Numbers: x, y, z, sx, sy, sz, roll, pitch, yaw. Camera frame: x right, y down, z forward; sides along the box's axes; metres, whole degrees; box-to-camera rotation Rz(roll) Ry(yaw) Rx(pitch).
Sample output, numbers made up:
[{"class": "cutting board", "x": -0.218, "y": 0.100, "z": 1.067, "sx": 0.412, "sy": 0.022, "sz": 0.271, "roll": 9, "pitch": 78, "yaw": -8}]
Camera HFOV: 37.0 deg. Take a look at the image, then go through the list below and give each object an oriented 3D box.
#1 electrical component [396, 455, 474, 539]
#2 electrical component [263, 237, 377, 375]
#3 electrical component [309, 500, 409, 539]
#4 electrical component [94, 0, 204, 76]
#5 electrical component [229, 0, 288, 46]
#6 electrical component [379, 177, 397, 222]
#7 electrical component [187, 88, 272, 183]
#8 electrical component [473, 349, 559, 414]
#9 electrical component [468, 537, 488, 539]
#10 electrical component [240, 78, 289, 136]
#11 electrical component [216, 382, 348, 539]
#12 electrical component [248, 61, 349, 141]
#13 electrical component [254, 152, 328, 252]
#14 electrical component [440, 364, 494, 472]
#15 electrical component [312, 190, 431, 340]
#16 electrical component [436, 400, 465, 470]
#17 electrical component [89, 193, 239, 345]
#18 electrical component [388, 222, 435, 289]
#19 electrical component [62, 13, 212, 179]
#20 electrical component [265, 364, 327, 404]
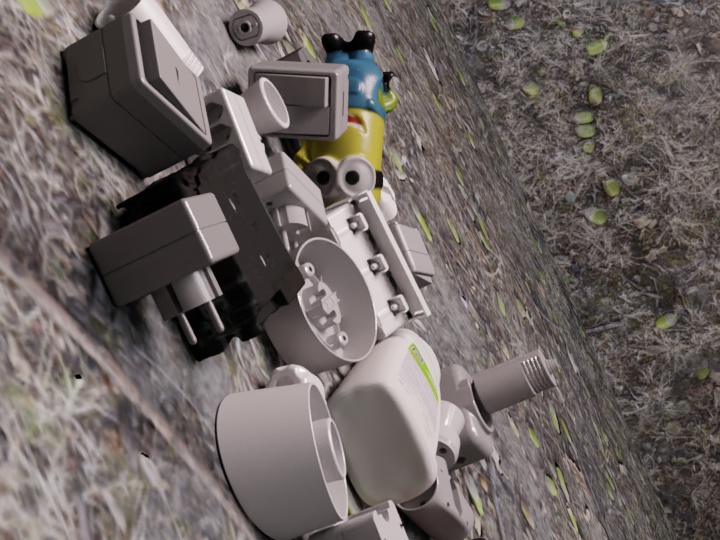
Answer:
[{"class": "electrical component", "x": 0.060, "y": 0.186, "z": 0.925, "sx": 0.077, "sy": 0.043, "sz": 0.079, "roll": 50, "pitch": 22, "yaw": -44}, {"class": "electrical component", "x": -0.034, "y": 0.029, "z": 0.813, "sx": 0.099, "sy": 0.064, "sz": 0.099, "roll": 56, "pitch": 18, "yaw": -29}, {"class": "electrical component", "x": 0.007, "y": 0.205, "z": 0.700, "sx": 0.089, "sy": 0.056, "sz": 0.050, "roll": 68, "pitch": 16, "yaw": 7}, {"class": "electrical component", "x": -0.145, "y": -0.154, "z": 0.759, "sx": 0.081, "sy": 0.043, "sz": 0.043, "roll": 54, "pitch": 19, "yaw": -36}, {"class": "electrical component", "x": -0.100, "y": -0.236, "z": 1.035, "sx": 0.044, "sy": 0.044, "sz": 0.065, "roll": 63, "pitch": 20, "yaw": -10}, {"class": "electrical component", "x": 0.001, "y": -0.079, "z": 1.102, "sx": 0.078, "sy": 0.058, "sz": 0.057, "roll": -95, "pitch": 159, "yaw": -48}, {"class": "electrical component", "x": -0.097, "y": -0.093, "z": 0.818, "sx": 0.065, "sy": 0.047, "sz": 0.077, "roll": 68, "pitch": 16, "yaw": 10}, {"class": "electrical component", "x": 0.159, "y": 0.108, "z": 1.068, "sx": 0.043, "sy": 0.081, "sz": 0.043, "roll": 57, "pitch": 18, "yaw": -29}, {"class": "electrical component", "x": 0.106, "y": 0.282, "z": 0.928, "sx": 0.077, "sy": 0.044, "sz": 0.079, "roll": 65, "pitch": 11, "yaw": -3}, {"class": "electrical component", "x": -0.091, "y": -0.123, "z": 0.866, "sx": 0.045, "sy": 0.055, "sz": 0.045, "roll": 57, "pitch": 18, "yaw": -29}, {"class": "electrical component", "x": -0.045, "y": 0.120, "z": 0.687, "sx": 0.099, "sy": 0.064, "sz": 0.099, "roll": -15, "pitch": 90, "yaw": -85}, {"class": "electrical component", "x": -0.061, "y": -0.149, "z": 0.947, "sx": 0.061, "sy": 0.096, "sz": 0.061, "roll": -61, "pitch": 154, "yaw": -71}, {"class": "electrical component", "x": -0.060, "y": -0.041, "z": 0.863, "sx": 0.066, "sy": 0.047, "sz": 0.076, "roll": 44, "pitch": 26, "yaw": -53}, {"class": "electrical component", "x": 0.095, "y": 0.146, "z": 1.072, "sx": 0.053, "sy": 0.059, "sz": 0.095, "roll": 48, "pitch": 23, "yaw": -47}, {"class": "electrical component", "x": 0.000, "y": 0.000, "z": 0.954, "sx": 0.063, "sy": 0.079, "sz": 0.121, "roll": -34, "pitch": 101, "yaw": -44}, {"class": "electrical component", "x": 0.072, "y": 0.155, "z": 0.998, "sx": 0.045, "sy": 0.045, "sz": 0.055, "roll": 59, "pitch": 26, "yaw": -22}, {"class": "electrical component", "x": -0.104, "y": 0.005, "z": 0.617, "sx": 0.076, "sy": 0.066, "sz": 0.047, "roll": 65, "pitch": 15, "yaw": -2}, {"class": "electrical component", "x": 0.035, "y": -0.005, "z": 1.093, "sx": 0.061, "sy": 0.062, "sz": 0.096, "roll": 68, "pitch": 16, "yaw": 10}, {"class": "electrical component", "x": -0.135, "y": -0.109, "z": 0.691, "sx": 0.096, "sy": 0.061, "sz": 0.061, "roll": 43, "pitch": 27, "yaw": -54}, {"class": "electrical component", "x": -0.041, "y": 0.089, "z": 0.758, "sx": 0.061, "sy": 0.035, "sz": 0.035, "roll": 42, "pitch": 28, "yaw": -61}]
